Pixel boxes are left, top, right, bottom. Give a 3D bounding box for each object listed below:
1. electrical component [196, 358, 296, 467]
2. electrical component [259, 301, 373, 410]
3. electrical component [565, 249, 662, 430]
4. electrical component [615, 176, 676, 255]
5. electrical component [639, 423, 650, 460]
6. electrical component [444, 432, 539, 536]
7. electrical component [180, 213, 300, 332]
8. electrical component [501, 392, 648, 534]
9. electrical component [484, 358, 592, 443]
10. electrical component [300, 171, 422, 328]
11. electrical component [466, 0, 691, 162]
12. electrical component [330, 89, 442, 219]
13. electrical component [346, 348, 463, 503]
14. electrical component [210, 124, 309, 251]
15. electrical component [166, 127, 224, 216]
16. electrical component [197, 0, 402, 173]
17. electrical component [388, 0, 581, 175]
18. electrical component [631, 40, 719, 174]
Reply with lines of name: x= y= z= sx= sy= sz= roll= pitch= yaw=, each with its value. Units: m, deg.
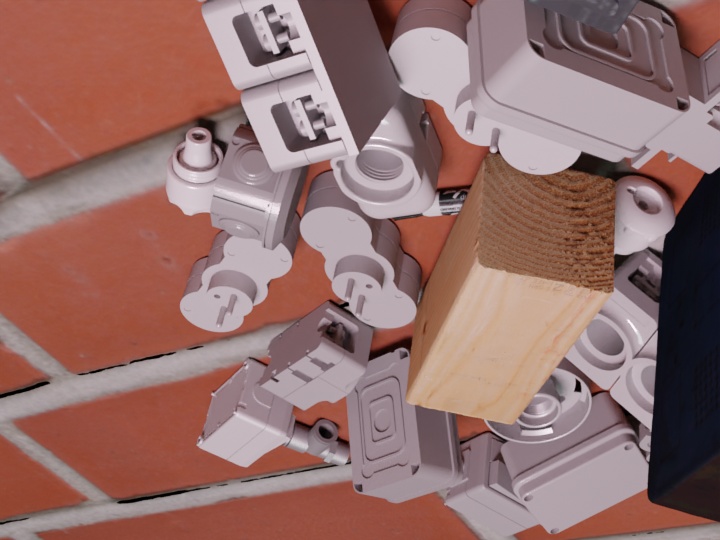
electrical component: x=-0.102 y=0.136 z=0.984 sx=0.061 sy=0.061 sz=0.096 roll=28 pitch=138 yaw=-19
electrical component: x=-0.034 y=0.075 z=0.905 sx=0.056 sy=0.050 sz=0.089 roll=32 pitch=135 yaw=-23
electrical component: x=0.227 y=0.070 z=0.772 sx=0.150 sy=0.062 sz=0.089 roll=42 pitch=143 yaw=17
electrical component: x=0.182 y=-0.031 z=0.735 sx=0.048 sy=0.048 sz=0.062 roll=18 pitch=146 yaw=-8
electrical component: x=0.260 y=0.116 z=0.879 sx=0.058 sy=0.057 sz=0.078 roll=14 pitch=140 yaw=-3
electrical component: x=0.125 y=0.196 z=1.002 sx=0.096 sy=0.061 sz=0.061 roll=32 pitch=136 yaw=-23
electrical component: x=-0.096 y=0.011 z=0.825 sx=0.052 sy=0.073 sz=0.138 roll=26 pitch=138 yaw=-17
electrical component: x=0.189 y=0.168 z=0.928 sx=0.113 sy=0.057 sz=0.078 roll=-30 pitch=129 yaw=11
electrical component: x=0.143 y=0.096 z=0.897 sx=0.099 sy=0.064 sz=0.099 roll=0 pitch=129 yaw=0
electrical component: x=0.000 y=0.000 z=0.790 sx=0.052 sy=0.073 sz=0.138 roll=-10 pitch=136 yaw=23
electrical component: x=0.120 y=-0.116 z=0.605 sx=0.113 sy=0.078 sz=0.057 roll=15 pitch=147 yaw=-24
electrical component: x=0.015 y=-0.081 z=0.702 sx=0.054 sy=0.059 sz=0.095 roll=-7 pitch=137 yaw=21
electrical component: x=0.037 y=0.131 z=0.902 sx=0.078 sy=0.113 sz=0.057 roll=-27 pitch=146 yaw=36
electrical component: x=-0.067 y=-0.057 z=0.735 sx=0.051 sy=0.080 sz=0.080 roll=17 pitch=140 yaw=1
electrical component: x=-0.114 y=-0.072 z=0.756 sx=0.043 sy=0.043 sz=0.062 roll=12 pitch=139 yaw=-1
electrical component: x=-0.042 y=-0.141 z=0.588 sx=0.062 sy=0.089 sz=0.150 roll=-11 pitch=116 yaw=25
electrical component: x=0.076 y=-0.100 z=0.649 sx=0.138 sy=0.073 sz=0.052 roll=32 pitch=135 yaw=-20
electrical component: x=0.204 y=-0.095 z=0.656 sx=0.064 sy=0.042 sz=0.081 roll=23 pitch=140 yaw=-20
